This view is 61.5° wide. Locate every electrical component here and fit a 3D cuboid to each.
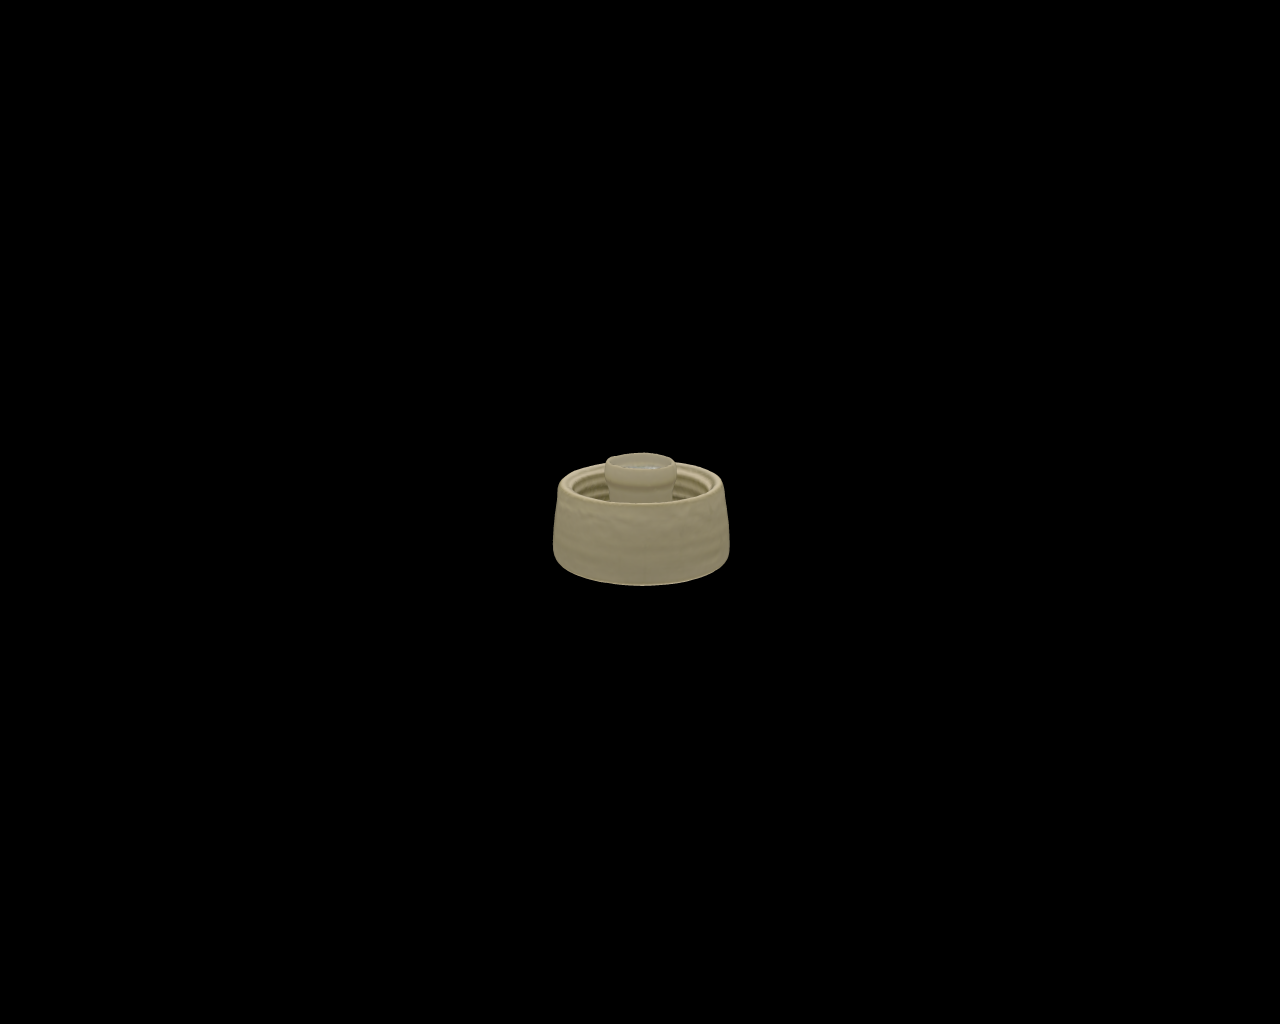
[{"bbox_3d":[0.001,-0.003,0.650,0.108,0.060,0.108,0,18,0],"label":"electrical component"}]
